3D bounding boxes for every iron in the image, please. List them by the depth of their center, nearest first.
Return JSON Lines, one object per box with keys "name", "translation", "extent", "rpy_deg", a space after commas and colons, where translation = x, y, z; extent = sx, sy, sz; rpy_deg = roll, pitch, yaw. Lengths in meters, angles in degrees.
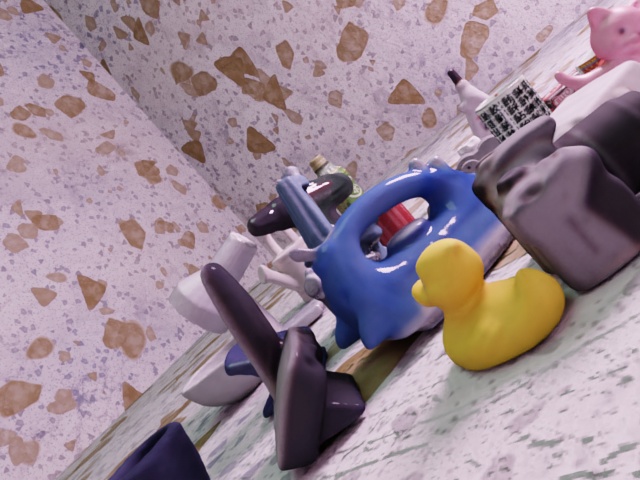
{"name": "iron", "translation": [0.095, -0.008, 0.588], "extent": [0.259, 0.141, 0.118], "rpy_deg": [-43, 4, -20]}

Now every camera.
{"name": "camera", "translation": [0.192, -0.051, 0.423], "extent": [0.137, 0.101, 0.143], "rpy_deg": [-41, 4, 12]}

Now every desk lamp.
{"name": "desk lamp", "translation": [-0.133, 0.105, 1.026], "extent": [0.203, 0.213, 0.118], "rpy_deg": [-41, 4, 4]}

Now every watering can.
{"name": "watering can", "translation": [-0.059, 0.035, 1.225], "extent": [0.100, 0.194, 0.173], "rpy_deg": [-39, 5, 34]}

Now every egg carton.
{"name": "egg carton", "translation": [0.260, -0.102, 0.545], "extent": [0.150, 0.069, 0.107], "rpy_deg": [-43, 4, -23]}

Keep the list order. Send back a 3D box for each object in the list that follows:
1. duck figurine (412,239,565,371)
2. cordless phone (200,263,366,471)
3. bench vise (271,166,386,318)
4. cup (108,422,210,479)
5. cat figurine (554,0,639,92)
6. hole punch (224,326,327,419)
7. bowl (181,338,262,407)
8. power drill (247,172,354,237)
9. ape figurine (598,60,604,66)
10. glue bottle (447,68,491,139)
{"name": "duck figurine", "translation": [0.107, 0.035, 0.399], "extent": [0.078, 0.086, 0.104], "rpy_deg": [-44, 5, -36]}
{"name": "cordless phone", "translation": [-0.054, 0.101, 0.515], "extent": [0.094, 0.185, 0.147], "rpy_deg": [-42, 4, -6]}
{"name": "bench vise", "translation": [0.016, -0.005, 0.750], "extent": [0.121, 0.220, 0.207], "rpy_deg": [-41, 4, 8]}
{"name": "cup", "translation": [-0.148, 0.243, 0.534], "extent": [0.118, 0.095, 0.091], "rpy_deg": [-41, 4, 4]}
{"name": "cat figurine", "translation": [0.341, -0.217, 0.676], "extent": [0.127, 0.118, 0.067], "rpy_deg": [-40, 5, 20]}
{"name": "hole punch", "translation": [-0.053, 0.145, 0.710], "extent": [0.101, 0.091, 0.108], "rpy_deg": [-41, 4, 7]}
{"name": "bowl", "translation": [-0.135, 0.210, 0.913], "extent": [0.167, 0.075, 0.167], "rpy_deg": [-41, 4, 4]}
{"name": "power drill", "translation": [0.006, -0.016, 1.047], "extent": [0.230, 0.208, 0.075], "rpy_deg": [-44, 5, -34]}
{"name": "ape figurine", "translation": [0.387, -0.247, 0.742], "extent": [0.076, 0.092, 0.078], "rpy_deg": [-40, 4, 20]}
{"name": "glue bottle", "translation": [0.283, -0.233, 1.014], "extent": [0.078, 0.173, 0.037], "rpy_deg": [-41, 4, 10]}
